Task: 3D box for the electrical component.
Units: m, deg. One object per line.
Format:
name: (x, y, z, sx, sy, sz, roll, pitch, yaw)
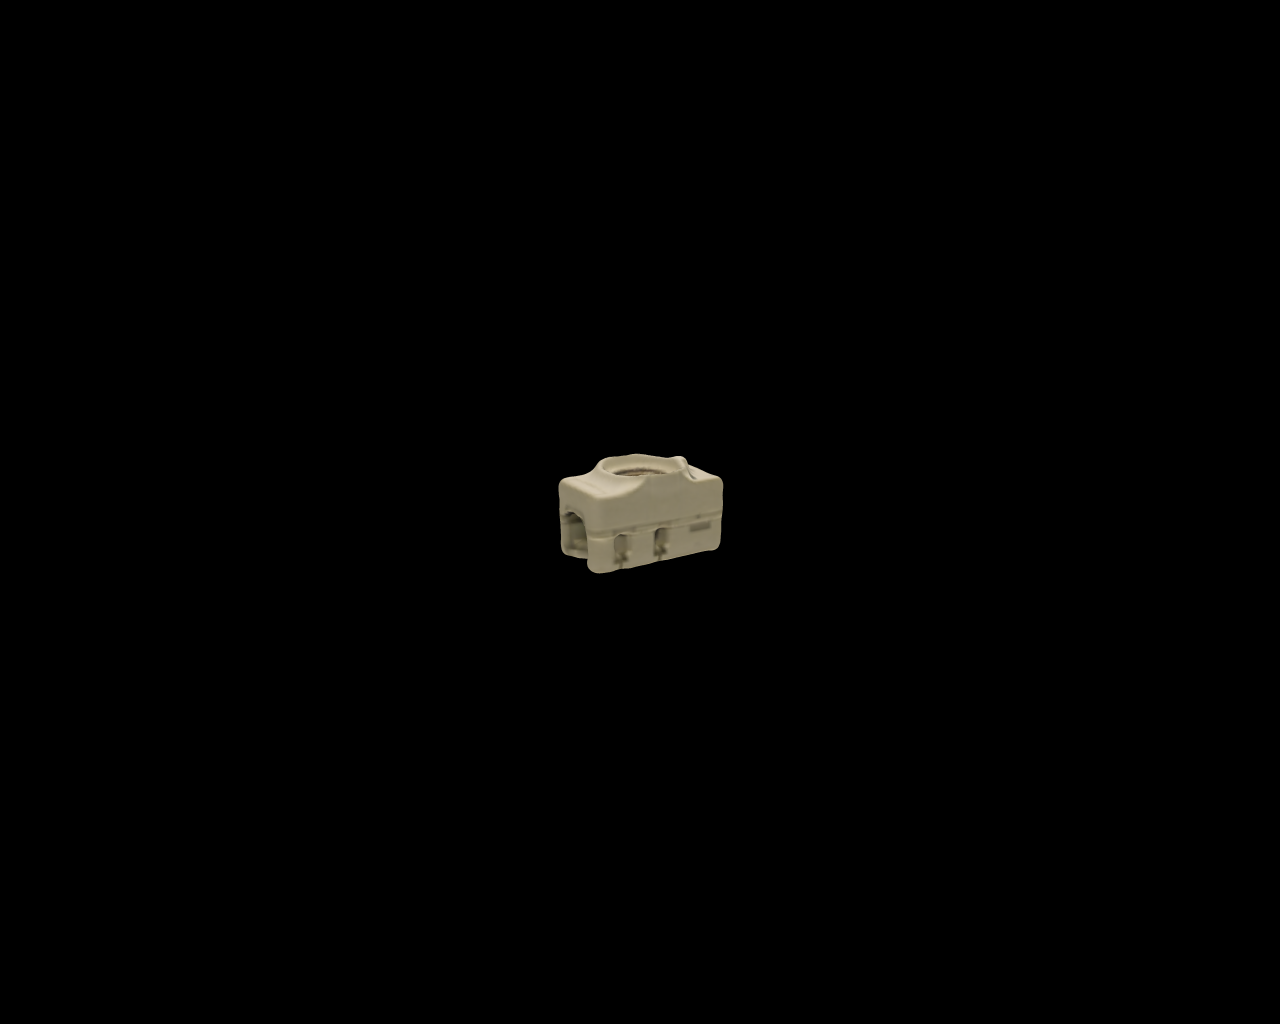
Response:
electrical component: (0.001, -0.003, 0.650, 0.090, 0.055, 0.050, -9, 19, -29)
